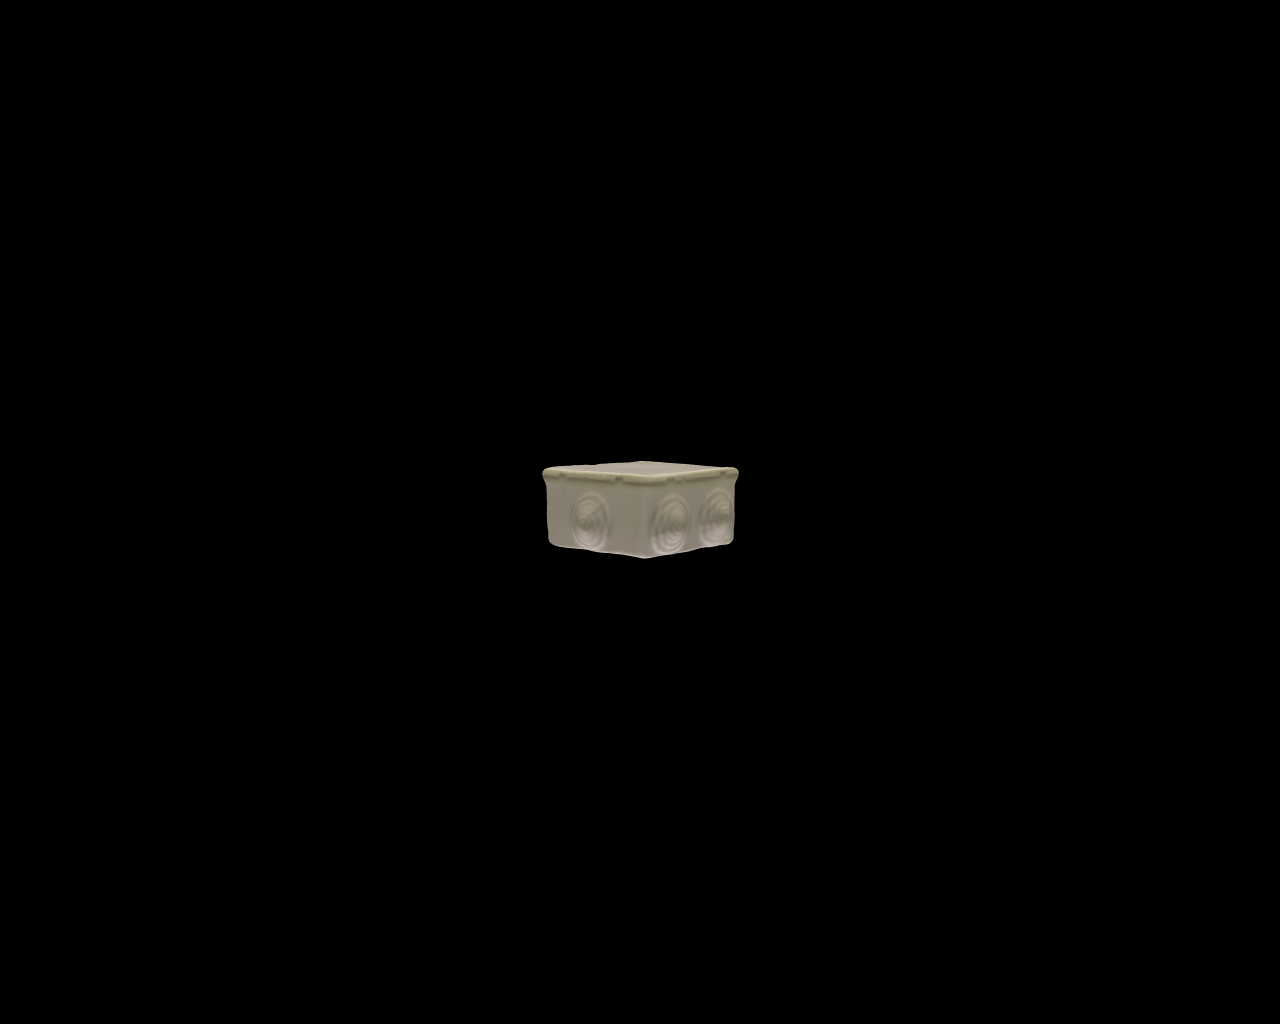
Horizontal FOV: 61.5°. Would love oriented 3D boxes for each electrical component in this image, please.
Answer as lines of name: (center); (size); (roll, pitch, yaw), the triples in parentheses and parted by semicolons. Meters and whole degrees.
electrical component: (0.001, -0.003, 0.650); (0.100, 0.048, 0.100); (6, 9, 43)
